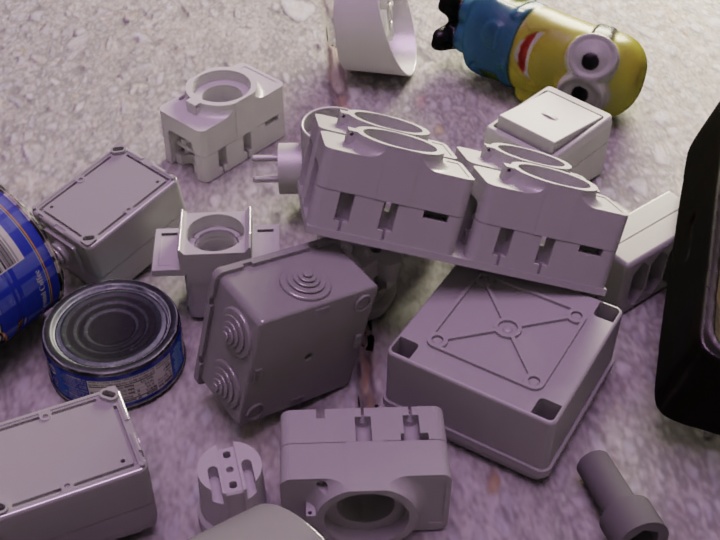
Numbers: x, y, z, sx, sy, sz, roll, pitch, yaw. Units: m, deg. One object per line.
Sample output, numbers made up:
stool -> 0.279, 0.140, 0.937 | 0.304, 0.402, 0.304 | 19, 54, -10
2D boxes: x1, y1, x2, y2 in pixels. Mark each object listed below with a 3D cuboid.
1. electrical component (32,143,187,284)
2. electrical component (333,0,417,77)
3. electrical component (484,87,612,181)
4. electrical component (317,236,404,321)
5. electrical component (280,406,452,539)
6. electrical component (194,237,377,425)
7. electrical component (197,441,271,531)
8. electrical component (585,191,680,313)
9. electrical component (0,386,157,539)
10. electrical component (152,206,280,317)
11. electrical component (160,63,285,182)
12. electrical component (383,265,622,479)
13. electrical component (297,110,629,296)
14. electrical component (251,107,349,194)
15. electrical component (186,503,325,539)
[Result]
electrical component -> -0.172, -0.028, 0.733 | 0.062, 0.061, 0.096 | 30, 58, 28
electrical component -> 0.013, -0.214, 0.913 | 0.064, 0.099, 0.099 | 2, 42, 10
electrical component -> 0.144, -0.096, 0.807 | 0.062, 0.061, 0.096 | 33, 51, 30
electrical component -> 0.000, 0.000, 0.704 | 0.048, 0.055, 0.066 | -33, 52, -31
electrical component -> 0.002, 0.112, 0.584 | 0.089, 0.050, 0.055 | -1, 42, -2
electrical component -> -0.043, 0.036, 0.630 | 0.100, 0.099, 0.048 | -17, 48, -36
electrical component -> -0.068, 0.120, 0.577 | 0.040, 0.046, 0.040 | 0, 42, 0
electrical component -> 0.180, -0.022, 0.736 | 0.083, 0.047, 0.076 | -27, 49, -27
electrical component -> -0.162, 0.115, 0.570 | 0.096, 0.061, 0.061 | -17, 45, -18
electrical component -> -0.092, -0.003, 0.700 | 0.081, 0.063, 0.042 | -2, 41, -3
electrical component -> -0.105, -0.119, 0.833 | 0.050, 0.055, 0.089 | 31, 50, 29
electrical component -> 0.086, 0.054, 0.645 | 0.109, 0.056, 0.108 | 22, 47, 22
electrical component -> 0.060, -0.047, 0.673 | 0.186, 0.060, 0.105 | 12, 17, -10
electrical component -> -0.038, -0.073, 0.768 | 0.079, 0.077, 0.044 | -1, 42, -1
electrical component -> -0.036, 0.159, 0.493 | 0.060, 0.108, 0.108 | -28, 49, -35
